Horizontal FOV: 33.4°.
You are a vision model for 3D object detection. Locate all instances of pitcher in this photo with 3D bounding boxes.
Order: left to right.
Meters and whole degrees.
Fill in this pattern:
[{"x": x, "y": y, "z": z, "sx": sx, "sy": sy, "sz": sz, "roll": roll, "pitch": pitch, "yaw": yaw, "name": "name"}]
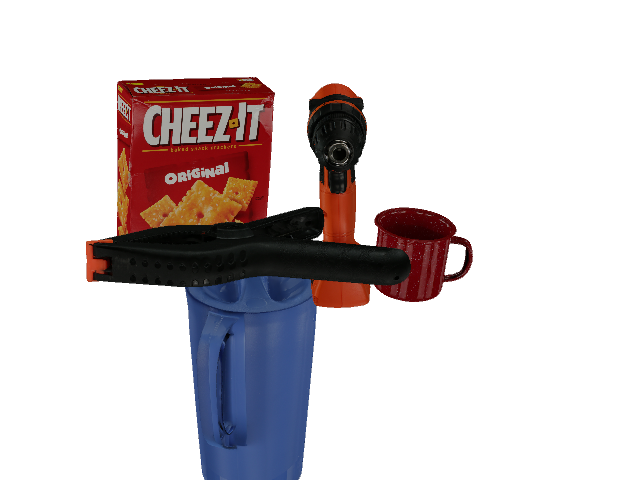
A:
[{"x": -0.074, "y": 0.147, "z": 1.087, "sx": 0.149, "sy": 0.243, "sz": 0.145, "roll": -10, "pitch": 27, "yaw": -24, "name": "pitcher"}]

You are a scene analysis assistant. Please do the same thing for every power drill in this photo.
[{"x": 0.017, "y": -0.038, "z": 0.966, "sx": 0.057, "sy": 0.188, "sz": 0.184, "roll": 0, "pitch": 21, "yaw": 1, "name": "power drill"}]

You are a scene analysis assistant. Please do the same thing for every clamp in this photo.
[{"x": -0.053, "y": 0.009, "z": 0.736, "sx": 0.209, "sy": 0.036, "sz": 0.165, "roll": -6, "pitch": 14, "yaw": -28, "name": "clamp"}]

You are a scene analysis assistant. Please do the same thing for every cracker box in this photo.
[{"x": -0.141, "y": -0.069, "z": 1.191, "sx": 0.164, "sy": 0.214, "sz": 0.072, "roll": -6, "pitch": 26, "yaw": -24, "name": "cracker box"}]

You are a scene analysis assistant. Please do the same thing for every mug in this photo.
[{"x": 0.116, "y": 0.018, "z": 1.223, "sx": 0.117, "sy": 0.081, "sz": 0.093, "roll": 4, "pitch": 25, "yaw": -3, "name": "mug"}]
